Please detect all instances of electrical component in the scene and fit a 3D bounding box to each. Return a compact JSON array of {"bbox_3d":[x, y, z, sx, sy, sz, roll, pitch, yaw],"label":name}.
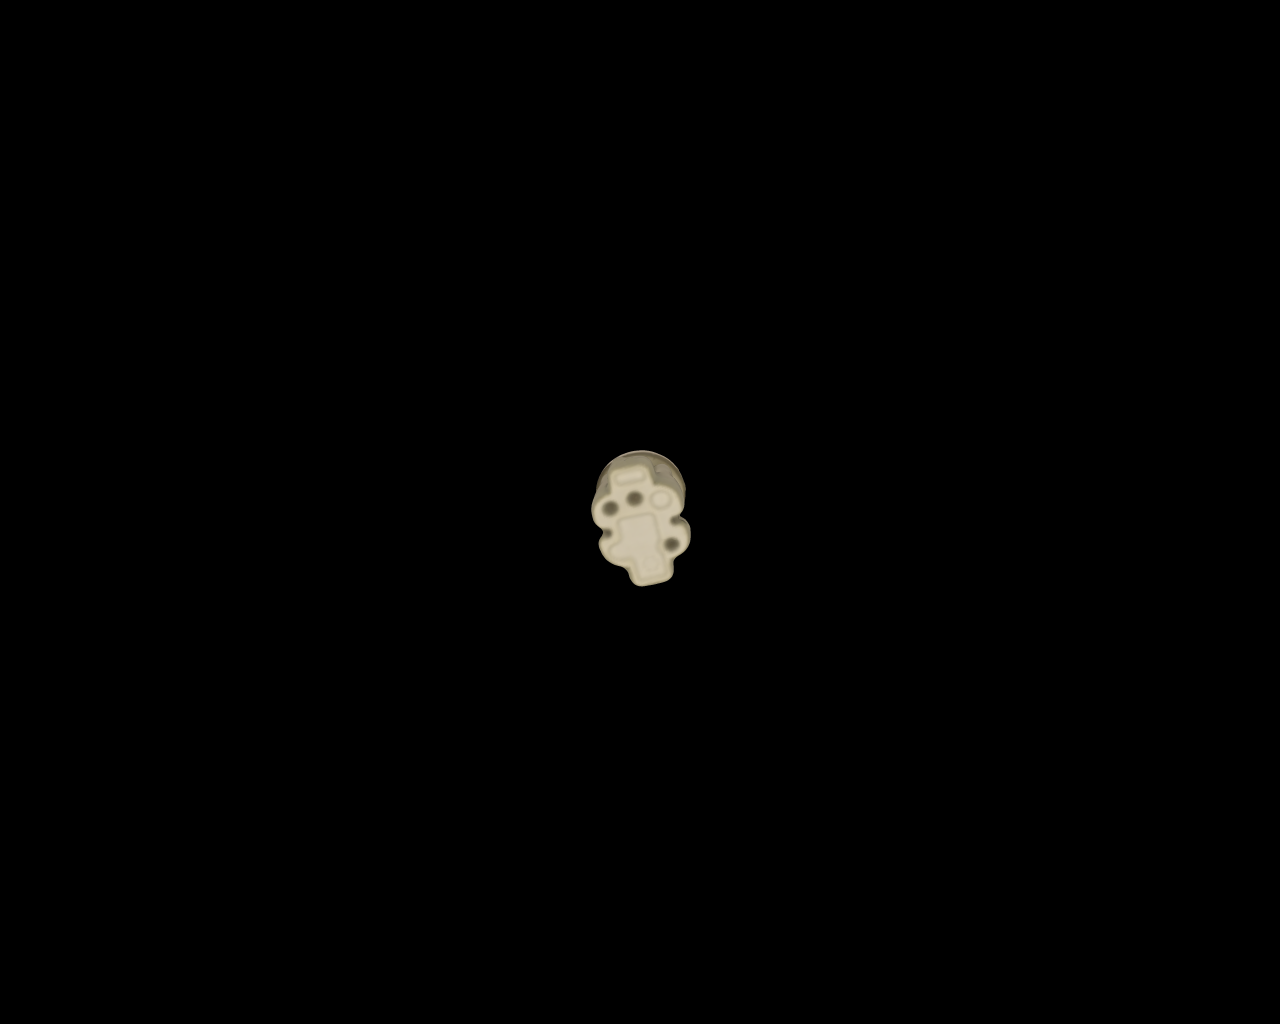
[{"bbox_3d":[0.001,-0.003,0.650,0.058,0.078,0.057,-11,24,5],"label":"electrical component"}]
